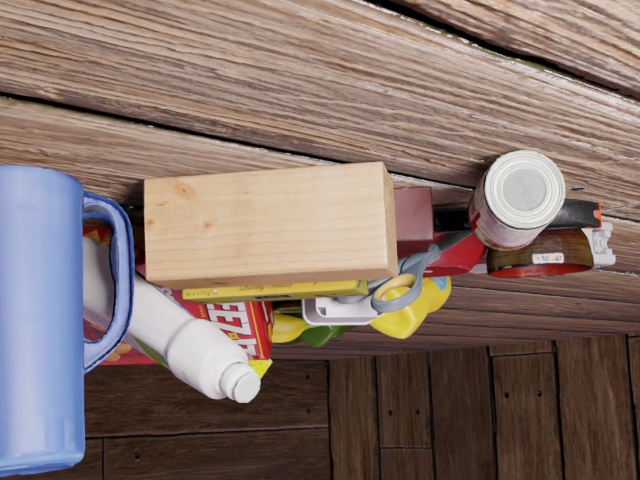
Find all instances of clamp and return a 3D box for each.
[{"bbox_3d":[0.194,-0.023,1.056,0.171,0.039,0.120,3,179,-26],"label":"clamp"}]

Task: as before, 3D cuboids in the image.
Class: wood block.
[{"bbox_3d":[-0.040,-0.009,0.928,0.206,0.090,0.090,-4,171,9],"label":"wood block"}]

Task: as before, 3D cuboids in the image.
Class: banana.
[{"bbox_3d":[-0.096,0.079,1.307,0.198,0.037,0.069,27,-149,25],"label":"banana"}]

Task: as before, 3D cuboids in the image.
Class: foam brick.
[{"bbox_3d":[0.079,-0.018,1.015,0.053,0.051,0.078,-1,170,1],"label":"foam brick"}]

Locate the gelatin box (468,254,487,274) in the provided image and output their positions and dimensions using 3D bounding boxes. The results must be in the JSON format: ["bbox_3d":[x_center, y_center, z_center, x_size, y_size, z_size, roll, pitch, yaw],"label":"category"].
[{"bbox_3d":[0.213,0.021,1.350,0.089,0.030,0.073,-9,167,37],"label":"gelatin box"}]

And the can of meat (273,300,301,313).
[{"bbox_3d":[-0.007,0.042,1.261,0.102,0.084,0.058,1,171,-19],"label":"can of meat"}]

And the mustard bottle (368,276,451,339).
[{"bbox_3d":[0.106,0.049,1.278,0.058,0.096,0.191,-58,167,28],"label":"mustard bottle"}]

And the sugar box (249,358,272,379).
[{"bbox_3d":[-0.137,0.116,1.315,0.093,0.048,0.176,37,173,-30],"label":"sugar box"}]

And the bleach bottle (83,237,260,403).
[{"bbox_3d":[-0.141,0.081,0.963,0.251,0.068,0.102,28,165,40],"label":"bleach bottle"}]

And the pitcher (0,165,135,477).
[{"bbox_3d":[-0.245,0.068,0.880,0.149,0.243,0.144,-13,165,23],"label":"pitcher"}]

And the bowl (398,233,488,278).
[{"bbox_3d":[0.119,0.009,1.177,0.162,0.055,0.162,-1,170,0],"label":"bowl"}]

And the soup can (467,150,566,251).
[{"bbox_3d":[0.164,-0.032,0.899,0.068,0.068,0.102,-2,170,1],"label":"soup can"}]

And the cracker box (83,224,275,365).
[{"bbox_3d":[-0.166,0.061,1.146,0.214,0.072,0.164,-2,134,7],"label":"cracker box"}]

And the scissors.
[{"bbox_3d":[0.111,0.023,1.056,0.201,0.016,0.096,-23,-154,-13],"label":"scissors"}]
